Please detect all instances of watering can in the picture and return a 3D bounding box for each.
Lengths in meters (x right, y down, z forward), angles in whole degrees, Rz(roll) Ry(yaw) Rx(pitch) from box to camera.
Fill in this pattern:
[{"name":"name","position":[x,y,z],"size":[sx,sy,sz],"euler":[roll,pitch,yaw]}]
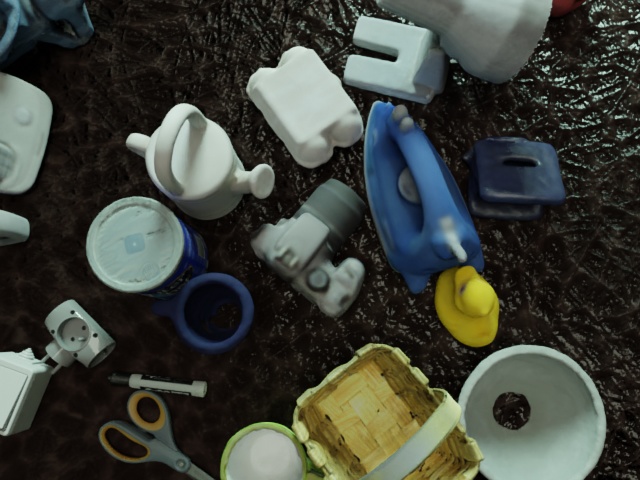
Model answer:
[{"name":"watering can","position":[-0.139,-0.091,0.659],"size":[0.173,0.194,0.101],"euler":[-3,81,0]}]

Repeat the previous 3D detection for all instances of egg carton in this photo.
[{"name":"egg carton","position":[-0.017,-0.171,0.735],"size":[0.107,0.069,0.150],"euler":[-36,83,-5]}]

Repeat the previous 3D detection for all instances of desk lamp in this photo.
[{"name":"desk lamp","position":[0.137,-0.244,0.674],"size":[0.203,0.213,0.118],"euler":[13,81,2]}]

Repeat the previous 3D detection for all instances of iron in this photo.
[{"name":"iron","position":[0.115,-0.073,0.684],"size":[0.118,0.141,0.258],"euler":[-20,82,-3]}]

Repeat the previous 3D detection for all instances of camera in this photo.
[{"name":"camera","position":[0.006,0.002,0.692],"size":[0.143,0.101,0.137],"euler":[38,83,6]}]

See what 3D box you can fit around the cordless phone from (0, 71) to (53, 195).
[{"name":"cordless phone","position":[-0.404,-0.141,0.671],"size":[0.094,0.185,0.148],"euler":[8,81,2]}]

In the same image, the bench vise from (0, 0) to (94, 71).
[{"name":"bench vise","position":[-0.387,-0.297,0.678],"size":[0.207,0.220,0.121],"euler":[-44,83,-6]}]

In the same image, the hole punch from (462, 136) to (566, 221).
[{"name":"hole punch","position":[0.239,-0.082,0.711],"size":[0.108,0.091,0.101],"euler":[3,81,1]}]

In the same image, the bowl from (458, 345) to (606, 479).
[{"name":"bowl","position":[0.238,0.207,0.674],"size":[0.167,0.075,0.167],"euler":[0,81,0]}]

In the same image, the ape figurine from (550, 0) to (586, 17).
[{"name":"ape figurine","position":[0.325,-0.345,0.752],"size":[0.078,0.092,0.076],"euler":[35,83,5]}]

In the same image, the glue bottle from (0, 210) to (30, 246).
[{"name":"glue bottle","position":[-0.412,-0.023,0.658],"size":[0.078,0.173,0.037],"euler":[-8,81,-1]}]

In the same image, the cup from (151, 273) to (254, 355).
[{"name":"cup","position":[-0.133,0.088,0.681],"size":[0.117,0.095,0.092],"euler":[4,81,1]}]

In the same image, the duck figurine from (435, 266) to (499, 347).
[{"name":"duck figurine","position":[0.184,0.077,0.688],"size":[0.077,0.086,0.104],"euler":[-17,81,-3]}]
